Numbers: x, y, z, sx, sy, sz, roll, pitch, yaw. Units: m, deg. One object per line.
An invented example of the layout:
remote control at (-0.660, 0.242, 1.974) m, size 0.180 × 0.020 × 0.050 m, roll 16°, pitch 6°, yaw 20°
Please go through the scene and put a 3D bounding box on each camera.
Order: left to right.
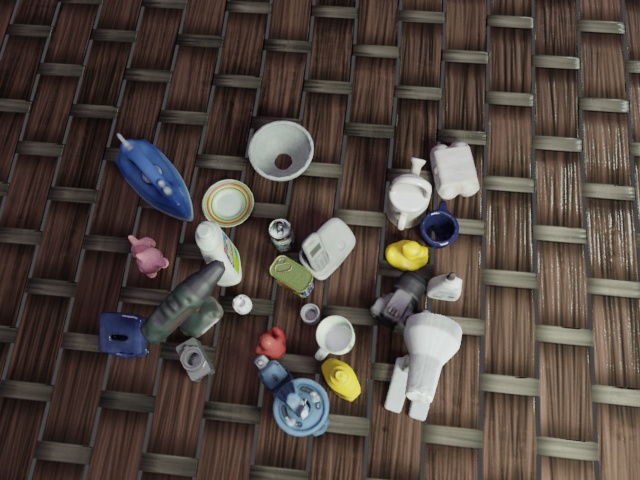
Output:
camera at (0.205, 0.146, 1.324) m, size 0.143 × 0.101 × 0.137 m, roll 31°, pitch 76°, yaw 12°

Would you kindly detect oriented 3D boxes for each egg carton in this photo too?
egg carton at (0.335, -0.175, 1.440) m, size 0.107 × 0.069 × 0.150 m, roll -9°, pitch 72°, yaw 0°

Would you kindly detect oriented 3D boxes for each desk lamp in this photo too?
desk lamp at (0.219, 0.273, 1.222) m, size 0.118 × 0.213 × 0.203 m, roll 15°, pitch 73°, yaw 8°

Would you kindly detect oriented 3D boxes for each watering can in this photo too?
watering can at (0.211, -0.113, 1.360) m, size 0.101 × 0.194 × 0.173 m, roll -7°, pitch 72°, yaw 1°

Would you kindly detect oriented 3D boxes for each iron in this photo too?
iron at (-0.413, -0.159, 1.430) m, size 0.119 × 0.141 × 0.258 m, roll -42°, pitch 75°, yaw -10°

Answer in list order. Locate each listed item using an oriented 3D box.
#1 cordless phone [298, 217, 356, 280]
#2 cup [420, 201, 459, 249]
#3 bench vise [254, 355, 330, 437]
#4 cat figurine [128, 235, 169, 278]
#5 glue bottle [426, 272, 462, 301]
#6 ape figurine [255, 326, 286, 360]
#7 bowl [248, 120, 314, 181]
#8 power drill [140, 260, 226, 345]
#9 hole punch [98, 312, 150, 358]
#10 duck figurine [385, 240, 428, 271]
cordless phone at (0.012, 0.005, 1.334) m, size 0.094 × 0.185 × 0.148 m, roll 36°, pitch 77°, yaw 13°
cup at (0.283, -0.028, 1.381) m, size 0.091 × 0.095 × 0.118 m, roll 9°, pitch 72°, yaw 6°
bench vise at (-0.073, 0.335, 1.211) m, size 0.207 × 0.220 × 0.121 m, roll 27°, pitch 75°, yaw 11°
cat figurine at (-0.418, 0.037, 1.378) m, size 0.067 × 0.118 × 0.127 m, roll -40°, pitch 74°, yaw -10°
glue bottle at (0.288, 0.100, 1.297) m, size 0.078 × 0.173 × 0.037 m, roll 10°, pitch 72°, yaw 6°
ape figurine at (-0.115, 0.236, 1.313) m, size 0.078 × 0.092 × 0.076 m, roll -29°, pitch 73°, yaw -7°
bowl at (-0.096, -0.218, 1.471) m, size 0.167 × 0.075 × 0.167 m, roll -1°, pitch 72°, yaw 2°
power drill at (-0.287, 0.148, 1.288) m, size 0.230 × 0.208 × 0.075 m, roll -42°, pitch 75°, yaw -11°
hole punch at (-0.457, 0.222, 1.334) m, size 0.108 × 0.091 × 0.101 m, roll 3°, pitch 72°, yaw 4°
duck figurine at (0.210, 0.029, 1.370) m, size 0.104 × 0.086 × 0.077 m, roll 6°, pitch 72°, yaw 5°
